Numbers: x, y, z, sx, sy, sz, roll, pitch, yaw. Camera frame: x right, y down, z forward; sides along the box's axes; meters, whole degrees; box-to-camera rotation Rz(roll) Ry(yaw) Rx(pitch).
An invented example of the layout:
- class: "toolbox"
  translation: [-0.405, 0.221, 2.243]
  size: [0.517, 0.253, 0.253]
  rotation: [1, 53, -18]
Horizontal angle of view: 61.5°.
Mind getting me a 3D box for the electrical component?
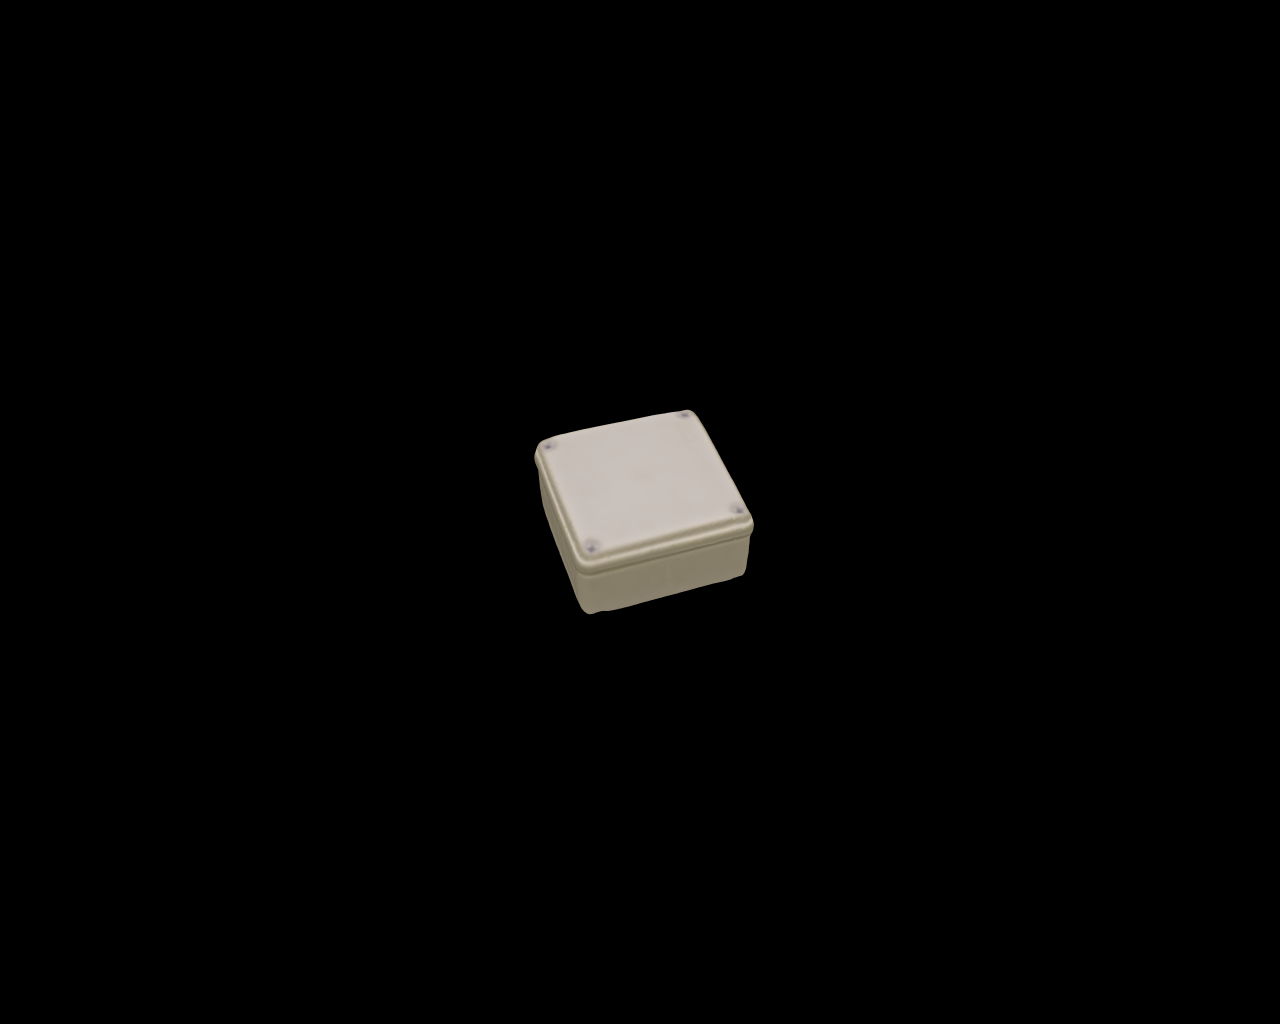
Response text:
- class: "electrical component"
  translation: [0.001, -0.003, 0.650]
  size: [0.109, 0.056, 0.109]
  rotation: [-13, 47, -12]
